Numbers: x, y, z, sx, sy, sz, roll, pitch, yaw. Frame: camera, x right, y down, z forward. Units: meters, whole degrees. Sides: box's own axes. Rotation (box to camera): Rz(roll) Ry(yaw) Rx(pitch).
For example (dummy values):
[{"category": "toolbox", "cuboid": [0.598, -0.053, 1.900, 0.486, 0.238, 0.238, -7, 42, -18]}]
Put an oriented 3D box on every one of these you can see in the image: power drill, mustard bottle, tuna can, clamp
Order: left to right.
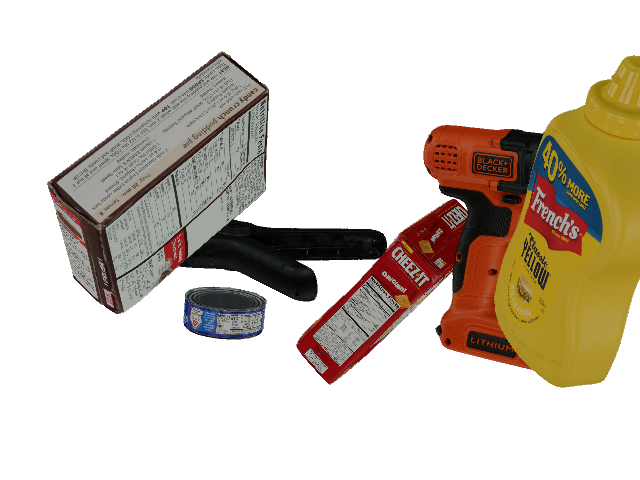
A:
[{"category": "tuna can", "cuboid": [-0.100, 0.076, 1.117, 0.086, 0.034, 0.086, 6, 12, -1]}, {"category": "clamp", "cuboid": [-0.065, 0.007, 0.847, 0.210, 0.036, 0.164, 7, 13, 14]}, {"category": "power drill", "cuboid": [0.166, 0.005, 0.847, 0.185, 0.188, 0.057, 11, 17, 32]}, {"category": "mustard bottle", "cuboid": [0.150, -0.015, 0.597, 0.058, 0.192, 0.096, -3, 40, -16]}]

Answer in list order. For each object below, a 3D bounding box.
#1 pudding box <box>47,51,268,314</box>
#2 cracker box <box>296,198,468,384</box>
[{"category": "pudding box", "cuboid": [-0.075, -0.027, 0.527, 0.039, 0.113, 0.090, 37, -26, 18]}, {"category": "cracker box", "cuboid": [0.084, 0.058, 1.270, 0.214, 0.072, 0.164, -48, -9, 32]}]
